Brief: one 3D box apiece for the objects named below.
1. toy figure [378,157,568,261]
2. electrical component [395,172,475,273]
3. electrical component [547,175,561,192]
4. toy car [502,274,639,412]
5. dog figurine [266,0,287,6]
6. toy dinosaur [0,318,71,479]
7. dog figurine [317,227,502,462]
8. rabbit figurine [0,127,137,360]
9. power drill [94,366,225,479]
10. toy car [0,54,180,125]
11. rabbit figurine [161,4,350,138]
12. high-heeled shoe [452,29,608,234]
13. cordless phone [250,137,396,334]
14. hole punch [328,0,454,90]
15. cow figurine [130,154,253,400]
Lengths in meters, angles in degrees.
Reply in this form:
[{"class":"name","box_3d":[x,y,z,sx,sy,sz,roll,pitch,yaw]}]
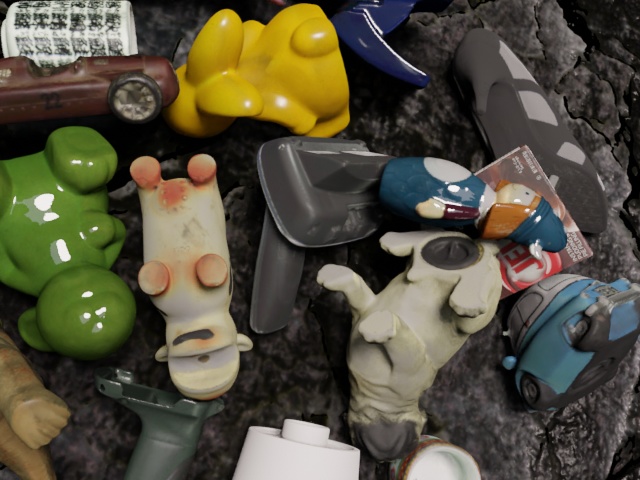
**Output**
[{"class":"toy figure","box_3d":[0.126,-0.028,0.440,0.155,0.057,0.064,16,61,16]},{"class":"electrical component","box_3d":[0.147,-0.009,0.549,0.134,0.058,0.115,0,85,-13]},{"class":"electrical component","box_3d":[0.197,-0.031,0.522,0.063,0.021,0.094,30,79,-6]},{"class":"toy car","box_3d":[0.236,0.089,0.527,0.109,0.161,0.103,-15,45,-22]},{"class":"dog figurine","box_3d":[-0.132,-0.264,0.474,0.219,0.191,0.108,23,47,-21]},{"class":"toy dinosaur","box_3d":[-0.285,0.011,0.333,0.105,0.199,0.470,-32,110,-32]},{"class":"dog figurine","box_3d":[0.091,0.099,0.482,0.172,0.121,0.190,-17,125,-6]},{"class":"rabbit figurine","box_3d":[-0.202,0.026,0.410,0.121,0.159,0.170,-17,60,-34]},{"class":"power drill","box_3d":[-0.176,0.214,0.439,0.232,0.086,0.207,14,75,-10]},{"class":"toy car","box_3d":[-0.211,-0.114,0.411,0.202,0.089,0.053,-7,122,-9]},{"class":"rabbit figurine","box_3d":[-0.064,-0.135,0.485,0.173,0.162,0.121,-15,99,4]},{"class":"high-heeled shoe","box_3d":[0.234,-0.120,0.592,0.248,0.086,0.145,40,44,-23]},{"class":"cordless phone","box_3d":[-0.001,-0.002,0.508,0.146,0.089,0.184,-11,120,-53]},{"class":"hole punch","box_3d":[0.062,-0.198,0.522,0.116,0.142,0.092,9,110,5]},{"class":"cow figurine","box_3d":[-0.111,0.038,0.461,0.085,0.127,0.195,-10,68,-9]}]
